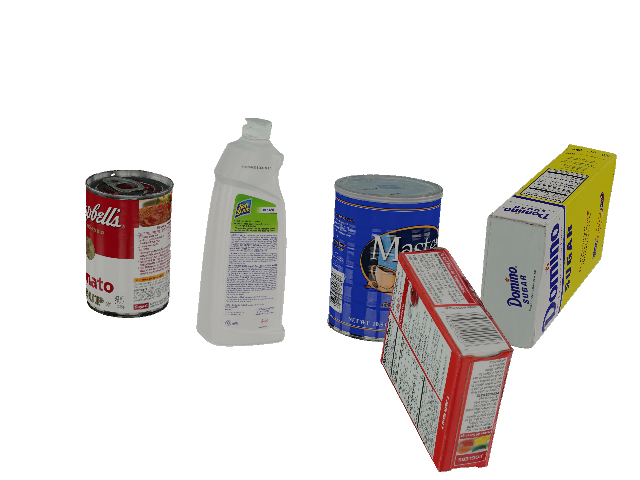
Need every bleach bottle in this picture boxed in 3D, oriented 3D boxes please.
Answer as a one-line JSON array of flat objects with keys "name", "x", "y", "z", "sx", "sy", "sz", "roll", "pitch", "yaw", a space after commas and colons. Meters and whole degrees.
[{"name": "bleach bottle", "x": -0.077, "y": -0.010, "z": 1.189, "sx": 0.102, "sy": 0.251, "sz": 0.068, "roll": -1, "pitch": 18, "yaw": -31}]

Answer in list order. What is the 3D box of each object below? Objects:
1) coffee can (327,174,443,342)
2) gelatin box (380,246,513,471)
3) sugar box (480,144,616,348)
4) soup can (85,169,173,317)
[{"name": "coffee can", "x": 0.061, "y": 0.015, "z": 1.025, "sx": 0.103, "sy": 0.140, "sz": 0.103, "roll": 3, "pitch": 14, "yaw": -1}, {"name": "gelatin box", "x": 0.061, "y": 0.057, "z": 0.531, "sx": 0.030, "sy": 0.073, "sz": 0.089, "roll": -5, "pitch": 34, "yaw": -15}, {"name": "sugar box", "x": 0.166, "y": 0.000, "z": 0.767, "sx": 0.048, "sy": 0.093, "sz": 0.176, "roll": 12, "pitch": 26, "yaw": 24}, {"name": "soup can", "x": -0.152, "y": 0.002, "z": 0.846, "sx": 0.068, "sy": 0.102, "sz": 0.068, "roll": 4, "pitch": 20, "yaw": -2}]
